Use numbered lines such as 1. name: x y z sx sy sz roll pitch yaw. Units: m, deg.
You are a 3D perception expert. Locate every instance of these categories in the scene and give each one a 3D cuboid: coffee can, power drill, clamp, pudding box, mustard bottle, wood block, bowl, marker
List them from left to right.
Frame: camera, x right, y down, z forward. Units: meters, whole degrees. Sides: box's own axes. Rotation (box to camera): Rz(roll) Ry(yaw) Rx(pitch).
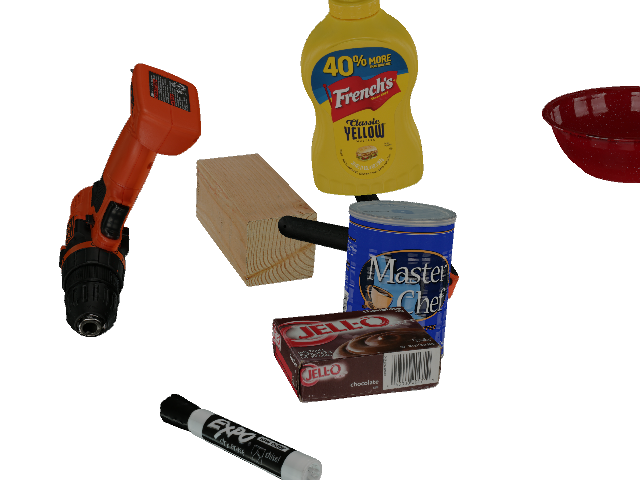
1. power drill: -0.160 -0.036 0.868 0.057 0.188 0.184 20 29 -24
2. marker: -0.051 0.116 0.627 0.121 0.020 0.020 17 10 37
3. wood block: -0.086 -0.031 1.362 0.090 0.090 0.206 -7 28 -22
4. pudding box: 0.026 0.086 0.827 0.113 0.039 0.090 -3 18 -15
5. mustard bottle: 0.033 -0.132 0.884 0.096 0.191 0.058 -4 33 4
6. clamp: 0.064 0.004 1.244 0.210 0.036 0.164 39 43 27
7. coffee can: 0.074 0.039 1.029 0.103 0.140 0.103 4 11 -1
8. bowl: 0.284 -0.094 0.976 0.162 0.055 0.162 -4 24 2
